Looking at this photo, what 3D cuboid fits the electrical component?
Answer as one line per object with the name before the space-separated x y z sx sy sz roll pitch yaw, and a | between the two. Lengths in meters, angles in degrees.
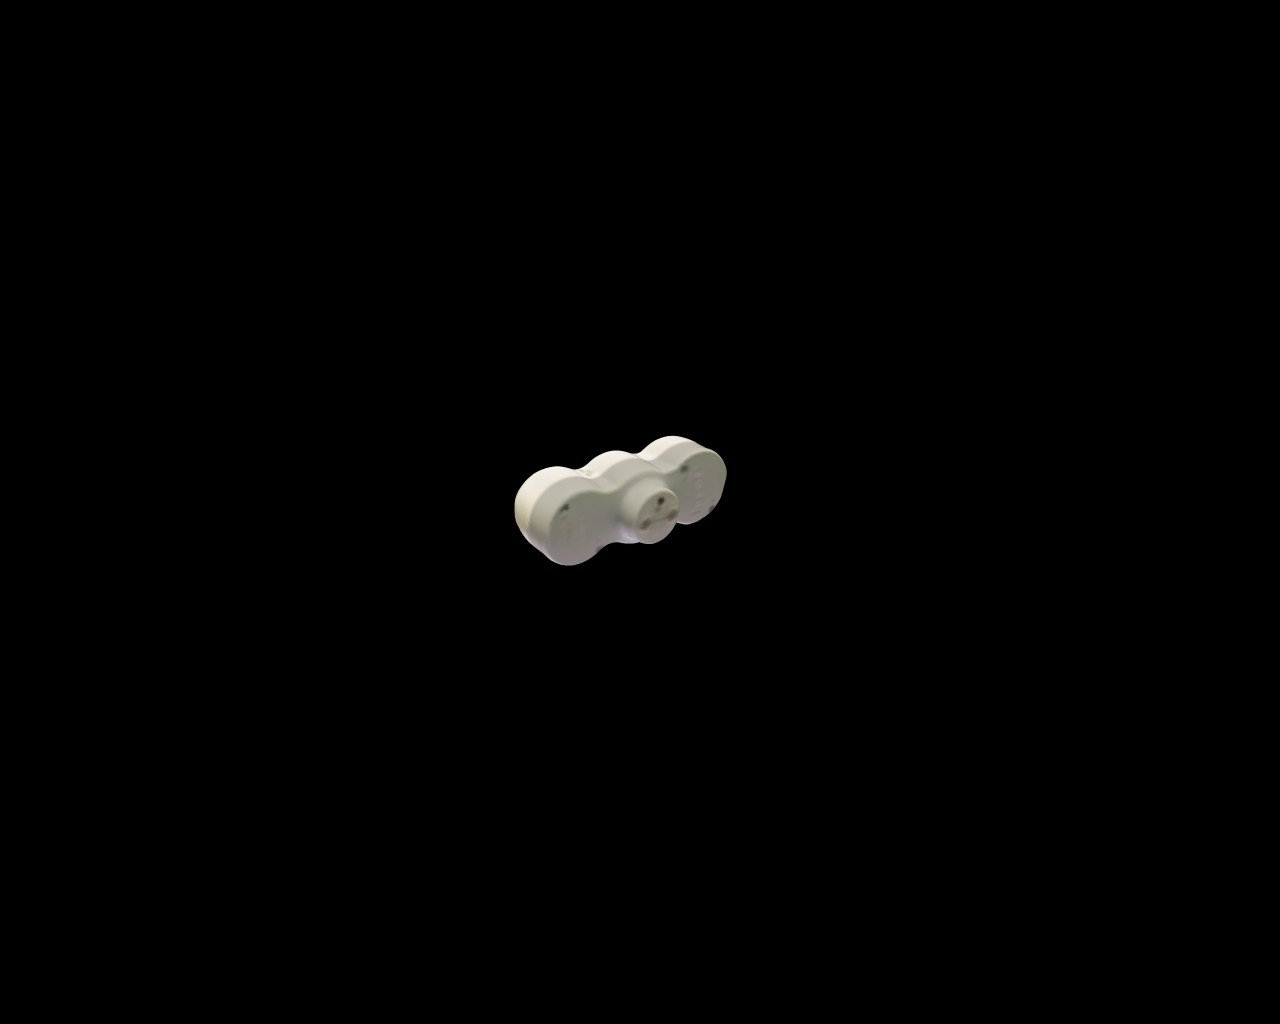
electrical component | 0.001 -0.003 0.650 0.138 0.052 0.074 -18 32 -31
